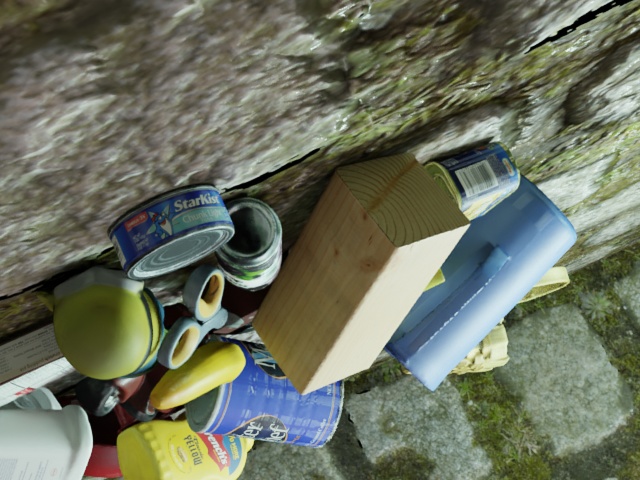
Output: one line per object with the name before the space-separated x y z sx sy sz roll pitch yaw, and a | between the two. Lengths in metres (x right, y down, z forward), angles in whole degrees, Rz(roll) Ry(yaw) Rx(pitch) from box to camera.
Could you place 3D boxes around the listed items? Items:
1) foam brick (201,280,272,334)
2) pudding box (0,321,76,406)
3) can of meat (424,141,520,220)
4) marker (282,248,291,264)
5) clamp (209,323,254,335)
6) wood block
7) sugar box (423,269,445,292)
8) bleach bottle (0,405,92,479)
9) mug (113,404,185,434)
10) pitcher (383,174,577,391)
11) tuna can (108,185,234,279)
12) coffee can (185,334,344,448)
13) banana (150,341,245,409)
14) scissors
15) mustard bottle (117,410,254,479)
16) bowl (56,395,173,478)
foam brick | -0.073 0.051 1.033 0.078 0.051 0.053 -27 169 9
pudding box | -0.257 0.107 0.935 0.113 0.039 0.090 -26 169 -5
can of meat | 0.130 -0.046 1.014 0.083 0.057 0.102 -21 169 -29
marker | -0.007 0.001 1.030 0.020 0.020 0.121 -14 164 -43
clamp | -0.104 0.088 1.168 0.120 0.039 0.171 -25 163 32
wood block | 0.029 0.032 0.931 0.090 0.090 0.206 -16 148 -39
sugar box | 0.030 0.040 1.101 0.176 0.048 0.093 -28 124 6
bleach bottle | -0.339 0.191 0.951 0.250 0.068 0.103 10 119 -32
mug | -0.196 0.161 1.187 0.093 0.081 0.117 -22 168 -16
pitcher | 0.162 0.042 1.174 0.243 0.149 0.144 -44 133 5
tuna can | -0.105 -0.005 0.763 0.086 0.034 0.086 -24 169 -5
coffee can | -0.060 0.161 1.129 0.140 0.103 0.103 12 151 -24
banana | -0.101 0.120 0.954 0.069 0.037 0.197 -50 173 -1
scissors | -0.098 0.079 0.899 0.096 0.016 0.202 -60 168 -18
mustard bottle | -0.135 0.235 1.188 0.058 0.096 0.191 -33 166 32
bowl | -0.251 0.230 1.231 0.162 0.055 0.162 8 -169 -2
